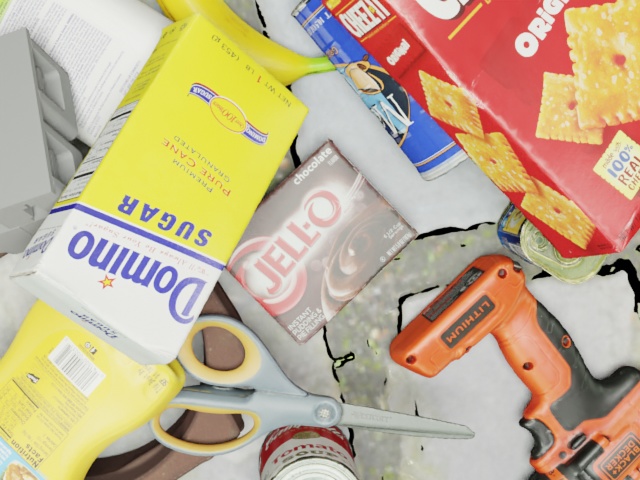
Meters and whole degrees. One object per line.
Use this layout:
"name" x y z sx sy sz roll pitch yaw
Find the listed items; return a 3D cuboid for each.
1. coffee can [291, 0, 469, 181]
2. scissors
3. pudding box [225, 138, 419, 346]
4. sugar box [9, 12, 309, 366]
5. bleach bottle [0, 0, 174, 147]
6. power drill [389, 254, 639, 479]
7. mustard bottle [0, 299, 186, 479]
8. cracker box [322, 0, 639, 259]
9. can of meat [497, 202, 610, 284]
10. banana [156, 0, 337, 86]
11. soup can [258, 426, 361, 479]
"coffee can" 0.064 -0.124 0.688 0.103 0.103 0.140 -40 96 0
"scissors" -0.006 0.088 0.660 0.201 0.016 0.096 -6 95 -4
"pudding box" -0.005 0.001 0.725 0.113 0.039 0.090 -44 96 0
"sugar box" -0.083 -0.028 0.590 0.093 0.048 0.176 38 63 -26
"bleach bottle" -0.182 -0.146 0.680 0.251 0.068 0.103 36 110 0
"power drill" 0.137 0.118 0.738 0.184 0.057 0.187 -45 99 -3
"mustard bottle" -0.175 0.117 0.626 0.096 0.058 0.191 44 91 7
"cracker box" 0.135 -0.120 0.614 0.213 0.072 0.164 45 74 -10
"can of meat" 0.167 -0.026 0.713 0.057 0.084 0.102 33 92 -6
"banana" -0.077 -0.169 0.710 0.069 0.037 0.198 -43 98 -19
"soup can" -0.007 0.162 0.707 0.068 0.102 0.068 0 95 -4
